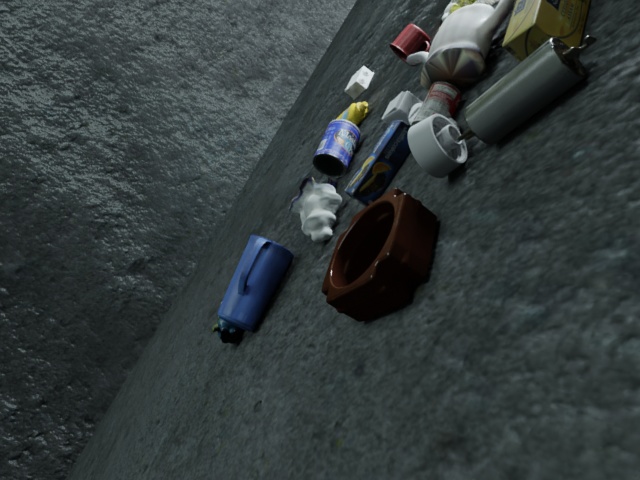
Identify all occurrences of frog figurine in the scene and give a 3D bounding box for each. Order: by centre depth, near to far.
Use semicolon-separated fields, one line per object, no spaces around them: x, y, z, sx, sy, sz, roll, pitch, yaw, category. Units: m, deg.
0.004;-0.067;1.323;0.136;0.121;0.162;-45;56;13;frog figurine

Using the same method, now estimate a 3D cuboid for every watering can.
0.281;-0.411;1.133;0.344;0.103;0.228;-23;38;59;watering can
